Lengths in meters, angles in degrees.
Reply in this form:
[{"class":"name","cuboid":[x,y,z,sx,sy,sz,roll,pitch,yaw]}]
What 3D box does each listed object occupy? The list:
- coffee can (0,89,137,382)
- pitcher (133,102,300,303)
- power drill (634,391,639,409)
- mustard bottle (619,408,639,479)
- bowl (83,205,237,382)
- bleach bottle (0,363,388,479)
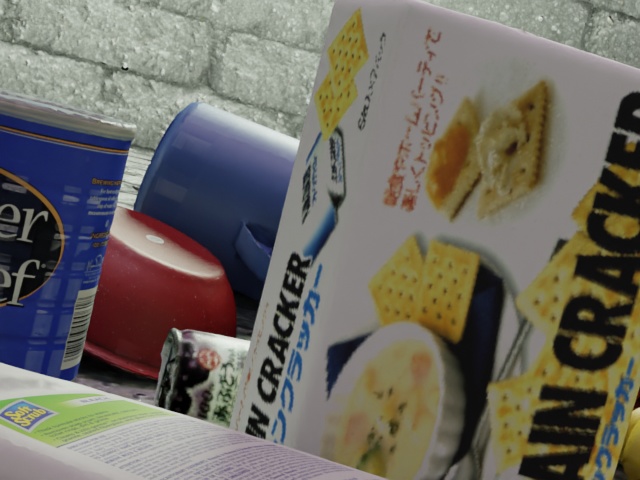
[{"class":"coffee can","cuboid":[-0.155,0.000,0.516,0.103,0.140,0.103,14,6,-2]},{"class":"pitcher","cuboid":[-0.005,0.001,0.744,0.243,0.145,0.149,24,-23,0]},{"class":"power drill","cuboid":[0.246,0.100,0.671,0.184,0.057,0.188,47,-16,-9]},{"class":"mustard bottle","cuboid":[0.219,0.131,0.570,0.096,0.058,0.192,22,2,-23]},{"class":"bowl","cuboid":[-0.110,0.023,0.648,0.162,0.055,0.162,27,11,-6]},{"class":"bleach bottle","cuboid":[-0.057,0.085,0.342,0.251,0.068,0.102,15,5,31]}]
